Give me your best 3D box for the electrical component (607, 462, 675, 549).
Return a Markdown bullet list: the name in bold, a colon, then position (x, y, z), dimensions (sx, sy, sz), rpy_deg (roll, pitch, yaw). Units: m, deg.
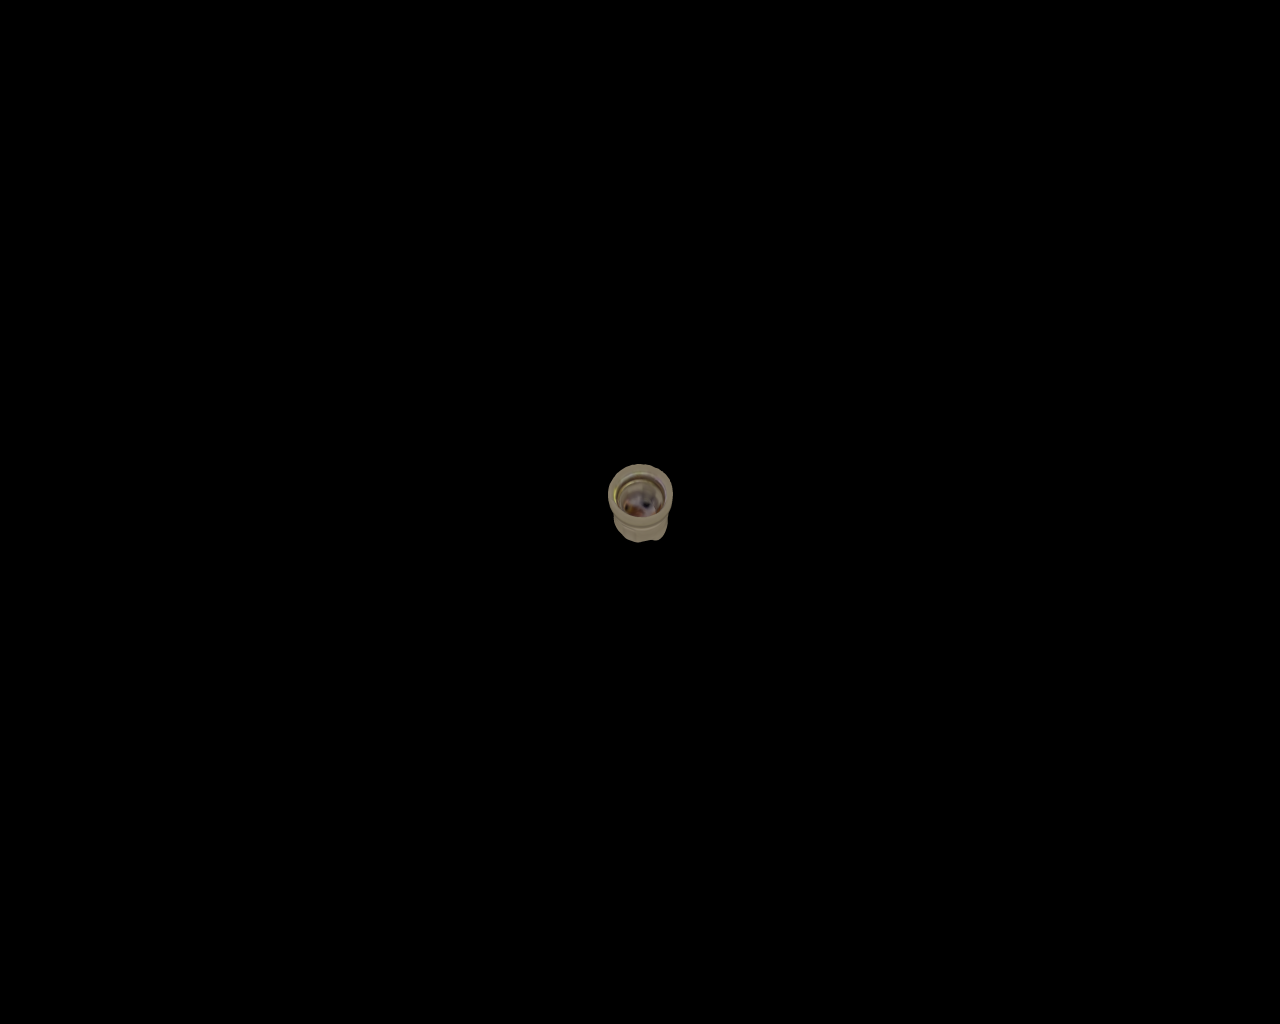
- **electrical component**: position (0.001, -0.003, 0.650), dimensions (0.040, 0.040, 0.046), rpy_deg (0, -26, 0)
